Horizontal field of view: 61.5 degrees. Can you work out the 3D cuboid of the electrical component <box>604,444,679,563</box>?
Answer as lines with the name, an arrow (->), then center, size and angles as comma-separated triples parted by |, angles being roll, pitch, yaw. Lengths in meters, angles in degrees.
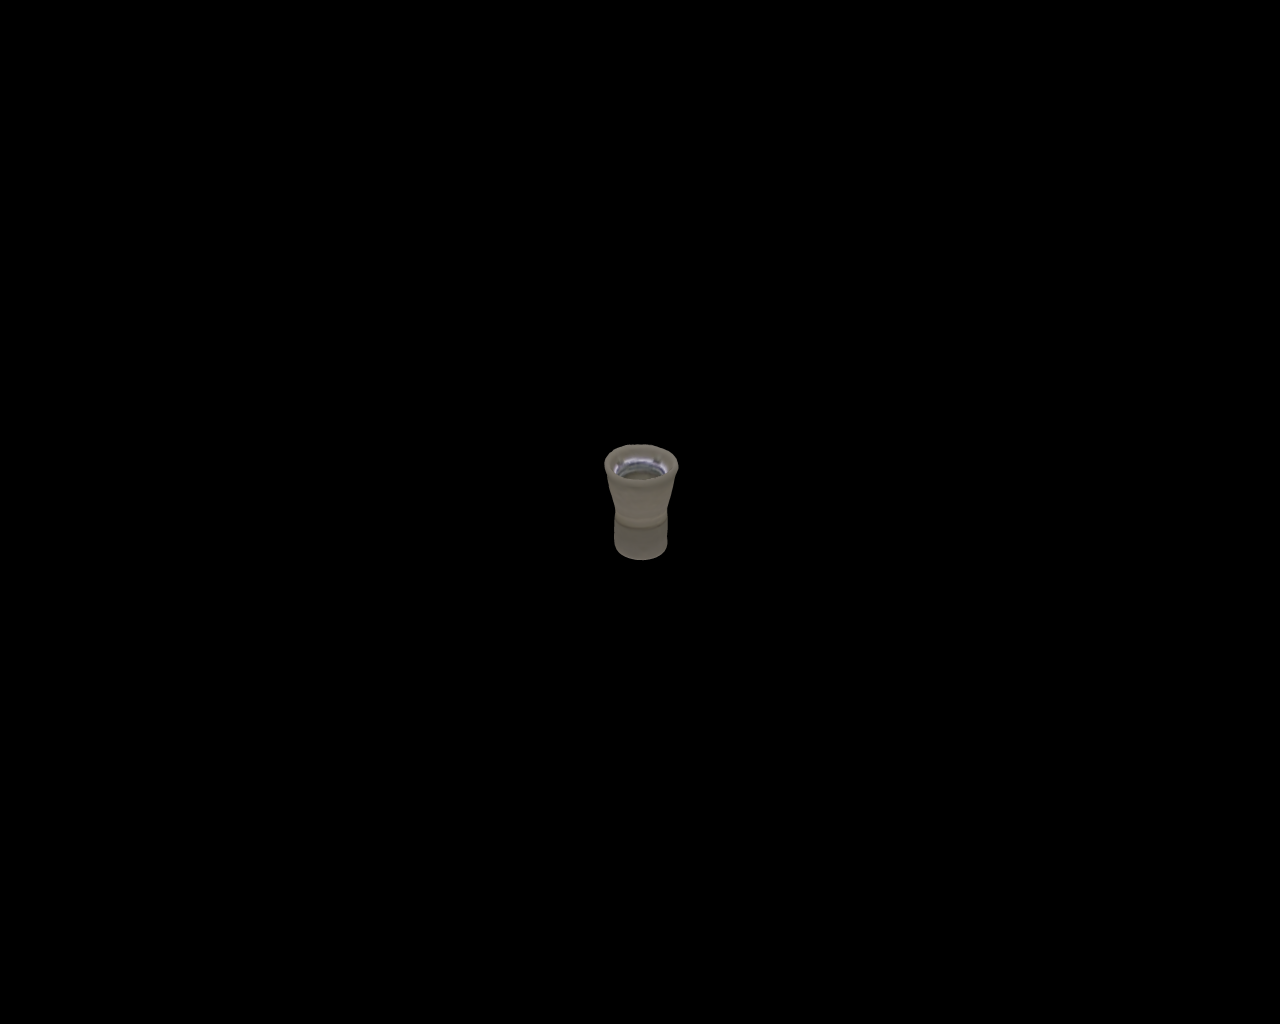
electrical component -> 0.001, -0.003, 0.650 | 0.044, 0.065, 0.044 | 0, 31, 0
